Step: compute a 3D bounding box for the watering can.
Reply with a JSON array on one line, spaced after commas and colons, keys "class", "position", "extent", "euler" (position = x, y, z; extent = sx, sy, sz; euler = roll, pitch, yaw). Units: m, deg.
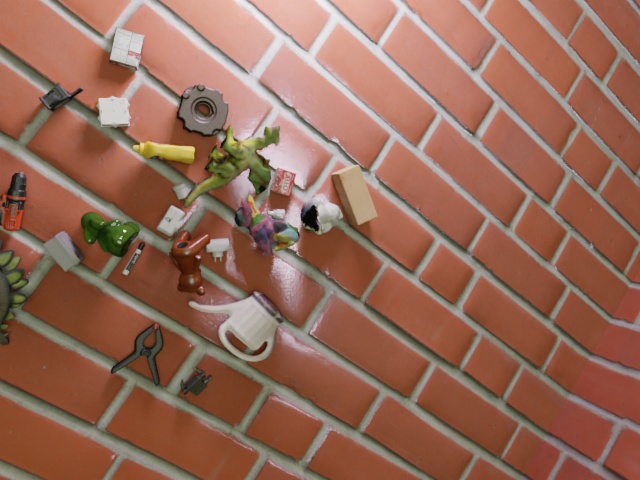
[{"class": "watering can", "position": [-0.273, 0.272, 1.811], "extent": [0.226, 0.104, 0.344], "euler": [-46, 107, -12]}]

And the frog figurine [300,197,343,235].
[{"class": "frog figurine", "position": [0.006, -0.096, 1.905], "extent": [0.161, 0.121, 0.137], "euler": [-31, 98, -52]}]

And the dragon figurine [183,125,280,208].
[{"class": "dragon figurine", "position": [-0.275, -0.241, 1.788], "extent": [0.240, 0.123, 0.410], "euler": [31, 92, -28]}]
